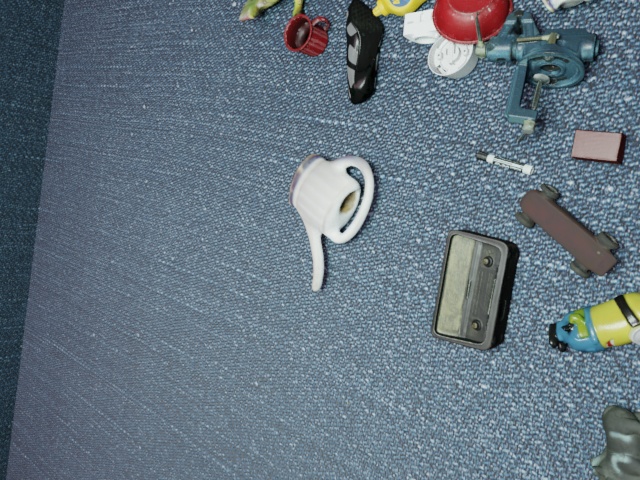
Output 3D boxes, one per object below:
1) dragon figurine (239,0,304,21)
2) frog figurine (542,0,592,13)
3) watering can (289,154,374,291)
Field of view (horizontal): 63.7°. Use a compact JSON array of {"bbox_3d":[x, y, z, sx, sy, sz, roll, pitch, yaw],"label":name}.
[{"bbox_3d":[-0.082,-0.751,1.378,0.406,0.121,0.247,-53,51,14],"label":"dragon figurine"},{"bbox_3d":[0.463,-0.496,0.916,0.157,0.122,0.139,-30,65,36],"label":"frog figurine"},{"bbox_3d":[0.004,-0.064,1.275,0.227,0.104,0.343,41,113,33],"label":"watering can"}]
